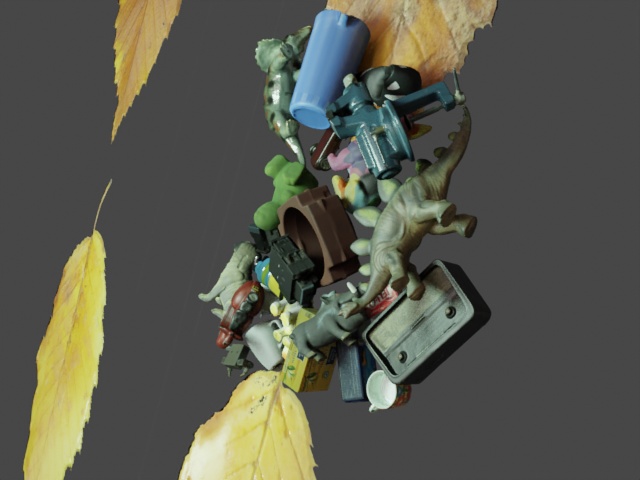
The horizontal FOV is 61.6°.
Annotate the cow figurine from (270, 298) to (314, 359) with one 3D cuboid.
[{"bbox_3d":[-0.052,0.202,1.224,0.068,0.098,0.167,31,136,42],"label":"cow figurine"}]

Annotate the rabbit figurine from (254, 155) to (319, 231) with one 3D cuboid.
[{"bbox_3d":[-0.089,-0.092,1.273,0.121,0.159,0.170,30,81,37],"label":"rabbit figurine"}]

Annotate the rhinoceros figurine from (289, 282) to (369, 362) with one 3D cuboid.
[{"bbox_3d":[0.028,0.160,1.071,0.190,0.073,0.112,-38,60,9],"label":"rhinoceros figurine"}]

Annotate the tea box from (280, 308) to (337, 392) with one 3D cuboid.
[{"bbox_3d":[-0.013,0.239,1.171,0.068,0.098,0.169,19,96,46],"label":"tea box"}]

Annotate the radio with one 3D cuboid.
[{"bbox_3d":[0.194,0.158,0.994,0.229,0.073,0.131,-51,50,25],"label":"radio"}]

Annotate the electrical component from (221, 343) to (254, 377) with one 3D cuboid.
[{"bbox_3d":[-0.216,0.314,1.403,0.102,0.045,0.078,-14,43,40],"label":"electrical component"}]

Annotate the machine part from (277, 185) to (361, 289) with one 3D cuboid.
[{"bbox_3d":[-0.002,-0.003,1.153,0.201,0.087,0.201,66,155,2],"label":"machine part"}]

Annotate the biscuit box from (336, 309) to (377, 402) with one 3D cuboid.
[{"bbox_3d":[0.073,0.230,1.112,0.063,0.059,0.202,-21,67,40],"label":"biscuit box"}]

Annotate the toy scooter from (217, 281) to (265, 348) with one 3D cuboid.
[{"bbox_3d":[-0.191,0.183,1.268,0.184,0.075,0.135,-59,7,1],"label":"toy scooter"}]

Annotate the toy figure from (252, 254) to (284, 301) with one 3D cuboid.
[{"bbox_3d":[-0.091,0.097,1.295,0.180,0.082,0.089,26,120,38],"label":"toy figure"}]

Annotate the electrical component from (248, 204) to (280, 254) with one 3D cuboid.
[{"bbox_3d":[-0.137,-0.032,1.336,0.048,0.075,0.119,10,127,46],"label":"electrical component"}]

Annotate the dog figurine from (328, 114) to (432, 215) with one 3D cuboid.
[{"bbox_3d":[0.129,-0.170,1.112,0.219,0.108,0.191,-30,60,35],"label":"dog figurine"}]

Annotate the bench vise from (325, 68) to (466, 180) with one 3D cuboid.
[{"bbox_3d":[0.141,-0.231,0.986,0.241,0.128,0.224,-23,60,9],"label":"bench vise"}]

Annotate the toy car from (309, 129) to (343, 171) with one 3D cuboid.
[{"bbox_3d":[0.041,-0.251,1.254,0.202,0.053,0.089,-59,27,17],"label":"toy car"}]

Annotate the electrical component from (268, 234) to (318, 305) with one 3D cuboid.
[{"bbox_3d":[-0.057,0.071,1.155,0.134,0.058,0.114,52,153,32],"label":"electrical component"}]

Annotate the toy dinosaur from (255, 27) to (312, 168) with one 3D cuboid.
[{"bbox_3d":[-0.090,-0.359,1.374,0.192,0.131,0.404,5,92,62],"label":"toy dinosaur"}]

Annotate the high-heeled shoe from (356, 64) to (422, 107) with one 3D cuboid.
[{"bbox_3d":[0.121,-0.335,1.124,0.249,0.145,0.086,27,100,44],"label":"high-heeled shoe"}]

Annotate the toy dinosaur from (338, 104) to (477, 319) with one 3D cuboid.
[{"bbox_3d":[0.173,-0.053,0.976,0.471,0.105,0.199,-51,44,-7],"label":"toy dinosaur"}]

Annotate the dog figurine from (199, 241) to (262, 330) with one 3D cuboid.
[{"bbox_3d":[-0.195,0.115,1.388,0.172,0.121,0.190,38,95,18],"label":"dog figurine"}]

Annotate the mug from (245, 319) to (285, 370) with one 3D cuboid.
[{"bbox_3d":[-0.113,0.250,1.291,0.109,0.080,0.107,-45,64,24],"label":"mug"}]
